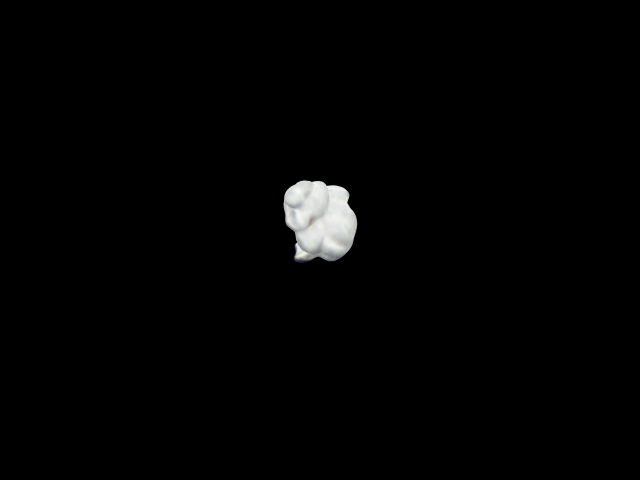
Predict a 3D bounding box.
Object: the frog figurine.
[{"bbox_3d":[0.003,-0.043,0.850,0.123,0.140,0.155,27,-32,19],"label":"frog figurine"}]
